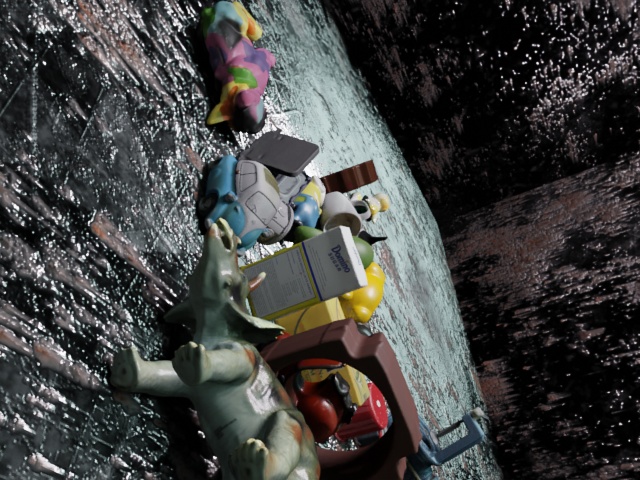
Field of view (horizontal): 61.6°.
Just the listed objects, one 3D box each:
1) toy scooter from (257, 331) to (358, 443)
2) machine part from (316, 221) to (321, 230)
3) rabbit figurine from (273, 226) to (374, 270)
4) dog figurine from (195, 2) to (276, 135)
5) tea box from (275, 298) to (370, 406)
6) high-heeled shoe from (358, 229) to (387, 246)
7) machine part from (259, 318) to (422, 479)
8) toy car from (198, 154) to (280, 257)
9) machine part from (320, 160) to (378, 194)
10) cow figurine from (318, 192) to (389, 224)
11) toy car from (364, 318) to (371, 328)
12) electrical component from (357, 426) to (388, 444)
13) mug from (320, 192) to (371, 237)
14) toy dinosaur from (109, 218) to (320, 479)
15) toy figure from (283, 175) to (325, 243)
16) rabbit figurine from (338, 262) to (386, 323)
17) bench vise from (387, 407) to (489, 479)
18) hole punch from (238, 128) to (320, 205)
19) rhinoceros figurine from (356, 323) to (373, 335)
[{"bbox_3d":[0.001,0.204,0.771,0.075,0.135,0.183,-59,127,-70],"label":"toy scooter"},{"bbox_3d":[-0.002,-0.003,1.150,0.138,0.039,0.084,62,24,-27],"label":"machine part"},{"bbox_3d":[0.000,0.031,0.902,0.159,0.170,0.121,40,33,-58],"label":"rabbit figurine"},{"bbox_3d":[-0.152,-0.287,0.924,0.191,0.109,0.219,57,24,-37],"label":"dog figurine"},{"bbox_3d":[0.004,0.187,0.861,0.169,0.098,0.068,70,18,9],"label":"tea box"},{"bbox_3d":[0.057,0.038,1.278,0.249,0.145,0.086,-31,106,-43],"label":"high-heeled shoe"},{"bbox_3d":[0.013,0.215,0.685,0.201,0.201,0.087,67,16,-7],"label":"machine part"},{"bbox_3d":[-0.110,-0.062,0.799,0.109,0.103,0.162,52,26,-44],"label":"toy car"},{"bbox_3d":[0.051,-0.135,1.244,0.179,0.179,0.056,-41,112,-71],"label":"machine part"},{"bbox_3d":[0.075,-0.063,1.228,0.098,0.167,0.068,-67,139,-67],"label":"cow figurine"},{"bbox_3d":[0.089,0.181,1.191,0.089,0.053,0.202,53,25,-32],"label":"toy car"},{"bbox_3d":[0.101,0.373,1.017,0.074,0.048,0.119,54,21,-36],"label":"electrical component"},{"bbox_3d":[0.046,-0.059,1.131,0.107,0.110,0.080,-111,177,-50],"label":"mug"},{"bbox_3d":[-0.066,0.181,0.530,0.192,0.131,0.405,7,51,-63],"label":"toy dinosaur"},{"bbox_3d":[-0.041,-0.067,1.036,0.180,0.089,0.082,-70,179,-51],"label":"toy figure"},{"bbox_3d":[0.033,0.087,1.080,0.173,0.122,0.162,49,31,-13],"label":"rabbit figurine"},{"bbox_3d":[0.233,0.422,1.068,0.128,0.240,0.224,29,27,-58],"label":"bench vise"},{"bbox_3d":[-0.074,-0.128,0.960,0.142,0.116,0.092,-53,160,-41],"label":"hole punch"},{"bbox_3d":[0.061,0.200,0.979,0.112,0.073,0.190,71,18,3],"label":"rhinoceros figurine"}]
